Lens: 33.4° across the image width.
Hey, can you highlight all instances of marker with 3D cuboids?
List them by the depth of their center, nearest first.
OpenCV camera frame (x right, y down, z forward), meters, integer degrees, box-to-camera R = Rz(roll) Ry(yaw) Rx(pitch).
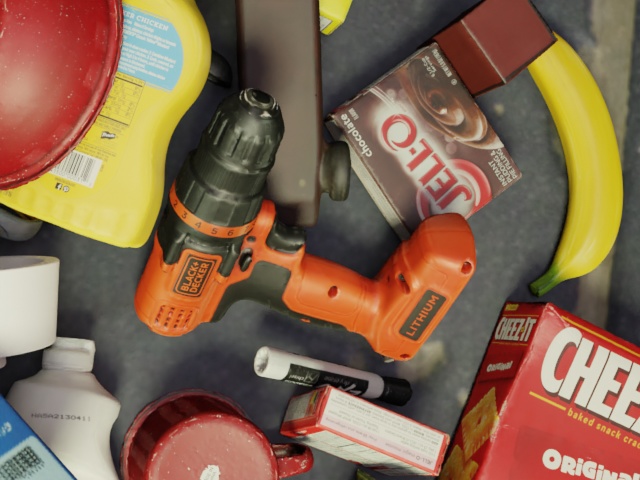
[{"bbox_3d":[0.012,0.090,0.695,0.120,0.020,0.020,18,83,-32],"label":"marker"}]

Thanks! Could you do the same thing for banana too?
[{"bbox_3d":[0.180,-0.060,0.756,0.069,0.037,0.198,-3,89,-17],"label":"banana"}]

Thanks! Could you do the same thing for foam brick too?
[{"bbox_3d":[0.112,-0.132,0.720,0.053,0.078,0.051,-40,97,-16],"label":"foam brick"}]

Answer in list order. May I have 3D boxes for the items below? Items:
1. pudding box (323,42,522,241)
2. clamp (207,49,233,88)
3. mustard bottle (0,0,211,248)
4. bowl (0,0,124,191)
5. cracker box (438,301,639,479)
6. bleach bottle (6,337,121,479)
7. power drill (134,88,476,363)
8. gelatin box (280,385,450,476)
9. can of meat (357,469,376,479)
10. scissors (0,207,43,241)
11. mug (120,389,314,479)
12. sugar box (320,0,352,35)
[{"bbox_3d":[0.069,-0.062,0.724,0.090,0.039,0.113,-37,96,-13],"label":"pudding box"},{"bbox_3d":[-0.133,-0.142,0.674,0.120,0.039,0.171,-25,101,-22],"label":"clamp"},{"bbox_3d":[-0.117,-0.098,0.627,0.096,0.058,0.191,20,91,7],"label":"mustard bottle"},{"bbox_3d":[-0.190,-0.111,0.598,0.162,0.055,0.162,-6,77,28],"label":"bowl"},{"bbox_3d":[0.170,0.171,0.726,0.164,0.072,0.213,26,80,-13],"label":"cracker box"},{"bbox_3d":[-0.154,0.185,0.640,0.102,0.068,0.251,9,81,-28],"label":"bleach bottle"},{"bbox_3d":[-0.004,0.001,0.648,0.187,0.185,0.057,14,42,-18],"label":"power drill"},{"bbox_3d":[0.028,0.124,0.686,0.089,0.073,0.030,23,70,-13],"label":"gelatin box"},{"bbox_3d":[0.033,0.201,0.672,0.057,0.102,0.084,36,81,-11],"label":"can of meat"},{"bbox_3d":[-0.258,-0.042,0.615,0.201,0.096,0.016,25,114,-16],"label":"scissors"},{"bbox_3d":[-0.061,0.141,0.658,0.117,0.082,0.093,-1,88,-16],"label":"mug"},{"bbox_3d":[-0.053,-0.214,0.694,0.176,0.048,0.093,22,82,-15],"label":"sugar box"}]
